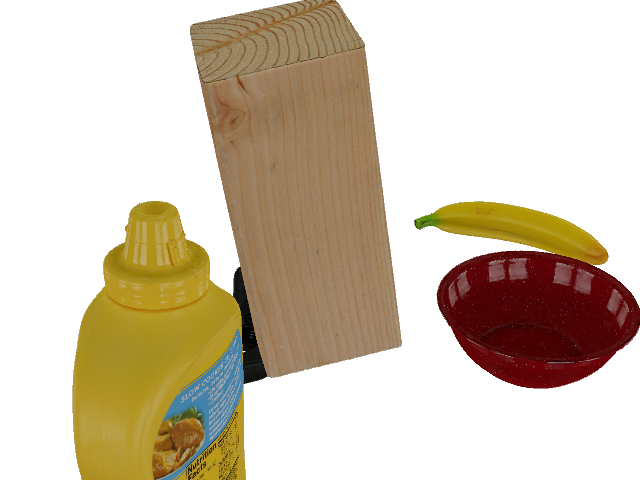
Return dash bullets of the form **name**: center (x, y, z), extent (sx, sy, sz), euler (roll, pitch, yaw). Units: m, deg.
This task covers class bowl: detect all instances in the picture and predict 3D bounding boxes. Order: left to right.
- **bowl**: center (0.173, 0.071, 0.868), extent (0.162, 0.055, 0.162), euler (1, 31, -1)

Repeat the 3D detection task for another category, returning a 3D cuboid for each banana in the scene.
- **banana**: center (0.200, -0.009, 1.101), extent (0.198, 0.037, 0.069), euler (10, 37, 21)

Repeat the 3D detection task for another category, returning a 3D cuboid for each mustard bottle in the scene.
- **mustard bottle**: center (-0.065, 0.074, 0.444), extent (0.058, 0.192, 0.096), euler (12, 28, 20)

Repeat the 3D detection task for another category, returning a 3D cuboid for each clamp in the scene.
- **clamp**: center (-0.067, 0.079, 0.999), extent (0.120, 0.039, 0.171), euler (22, 33, 28)

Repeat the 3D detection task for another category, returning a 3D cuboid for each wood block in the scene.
- **wood block**: center (-0.013, -0.030, 0.652), extent (0.090, 0.206, 0.090), euler (-13, 33, -5)
